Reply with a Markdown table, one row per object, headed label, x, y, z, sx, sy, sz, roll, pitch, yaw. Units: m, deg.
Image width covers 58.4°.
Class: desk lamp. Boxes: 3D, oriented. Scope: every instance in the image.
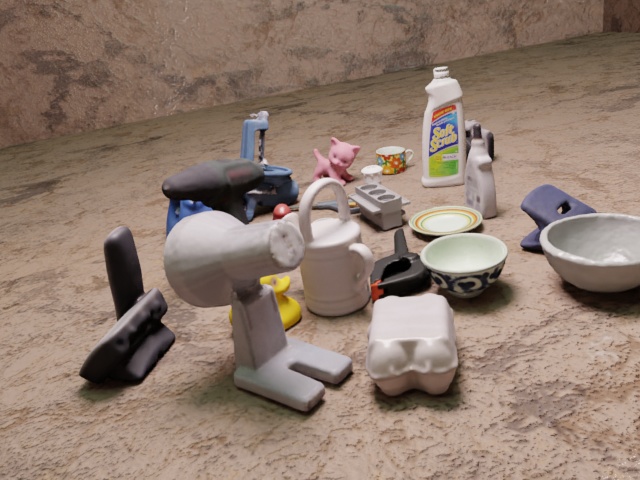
| label | x | y | z | sx | sy | sz | roll | pitch | yaw |
| --- | --- | --- | --- | --- | --- | --- | --- | --- | --- |
| desk lamp | -0.077 | 0.070 | 0.696 | 0.202 | 0.214 | 0.118 | 9 | 29 | 36 |

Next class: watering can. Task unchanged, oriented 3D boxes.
| label | x | y | z | sx | sy | sz | roll | pitch | yaw |
| --- | --- | --- | --- | --- | --- | --- | --- | --- | --- |
| watering can | 0.006 | 0.004 | 0.841 | 0.172 | 0.194 | 0.101 | 2 | 26 | 26 |

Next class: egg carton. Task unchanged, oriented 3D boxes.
| label | x | y | z | sx | sy | sz | roll | pitch | yaw |
| --- | --- | --- | --- | --- | --- | --- | --- | --- | --- |
| egg carton | 0.110 | 0.121 | 0.689 | 0.107 | 0.069 | 0.150 | -5 | 24 | 11 |

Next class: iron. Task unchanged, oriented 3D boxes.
| label | x | y | z | sx | sy | sz | roll | pitch | yaw |
| --- | --- | --- | --- | --- | --- | --- | --- | --- | --- |
| iron | -0.270 | -0.059 | 1.164 | 0.119 | 0.142 | 0.257 | -20 | 25 | -23 |

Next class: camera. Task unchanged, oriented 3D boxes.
| label | x | y | z | sx | sy | sz | roll | pitch | yaw |
| --- | --- | --- | --- | --- | --- | --- | --- | --- | --- |
| camera | 0.325 | -0.226 | 1.367 | 0.142 | 0.101 | 0.137 | 10 | 30 | 39 |

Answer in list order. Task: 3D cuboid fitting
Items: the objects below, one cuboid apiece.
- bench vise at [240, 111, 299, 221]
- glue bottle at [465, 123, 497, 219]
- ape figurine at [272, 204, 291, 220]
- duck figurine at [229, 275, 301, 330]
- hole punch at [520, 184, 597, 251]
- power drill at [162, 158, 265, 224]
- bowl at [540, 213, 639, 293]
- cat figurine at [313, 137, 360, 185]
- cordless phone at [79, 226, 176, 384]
| label | x | y | z | sx | sy | sz | roll | pitch | yaw |
| --- | --- | --- | --- | --- | --- | --- | --- | --- | --- |
| bench vise | -0.147 | -0.156 | 1.238 | 0.121 | 0.220 | 0.208 | 11 | 31 | 40 |
| glue bottle | 0.297 | -0.131 | 1.066 | 0.037 | 0.173 | 0.078 | -14 | 24 | -10 |
| ape figurine | -0.067 | -0.022 | 1.059 | 0.077 | 0.092 | 0.076 | -8 | 23 | 4 |
| duck figurine | -0.083 | 0.085 | 0.826 | 0.105 | 0.086 | 0.077 | -15 | 24 | -12 |
| hole punch | 0.384 | -0.035 | 0.915 | 0.100 | 0.091 | 0.109 | 13 | 32 | 42 |
| power drill | -0.168 | -0.043 | 0.999 | 0.075 | 0.209 | 0.230 | 3 | 26 | 28 |
| bowl | 0.392 | 0.026 | 0.791 | 0.167 | 0.075 | 0.167 | -8 | 23 | 4 |
| cat figurine | 0.037 | -0.195 | 1.387 | 0.127 | 0.118 | 0.067 | 9 | 29 | 37 |
| cordless phone | -0.277 | 0.086 | 0.774 | 0.094 | 0.185 | 0.147 | -5 | 24 | 12 |
